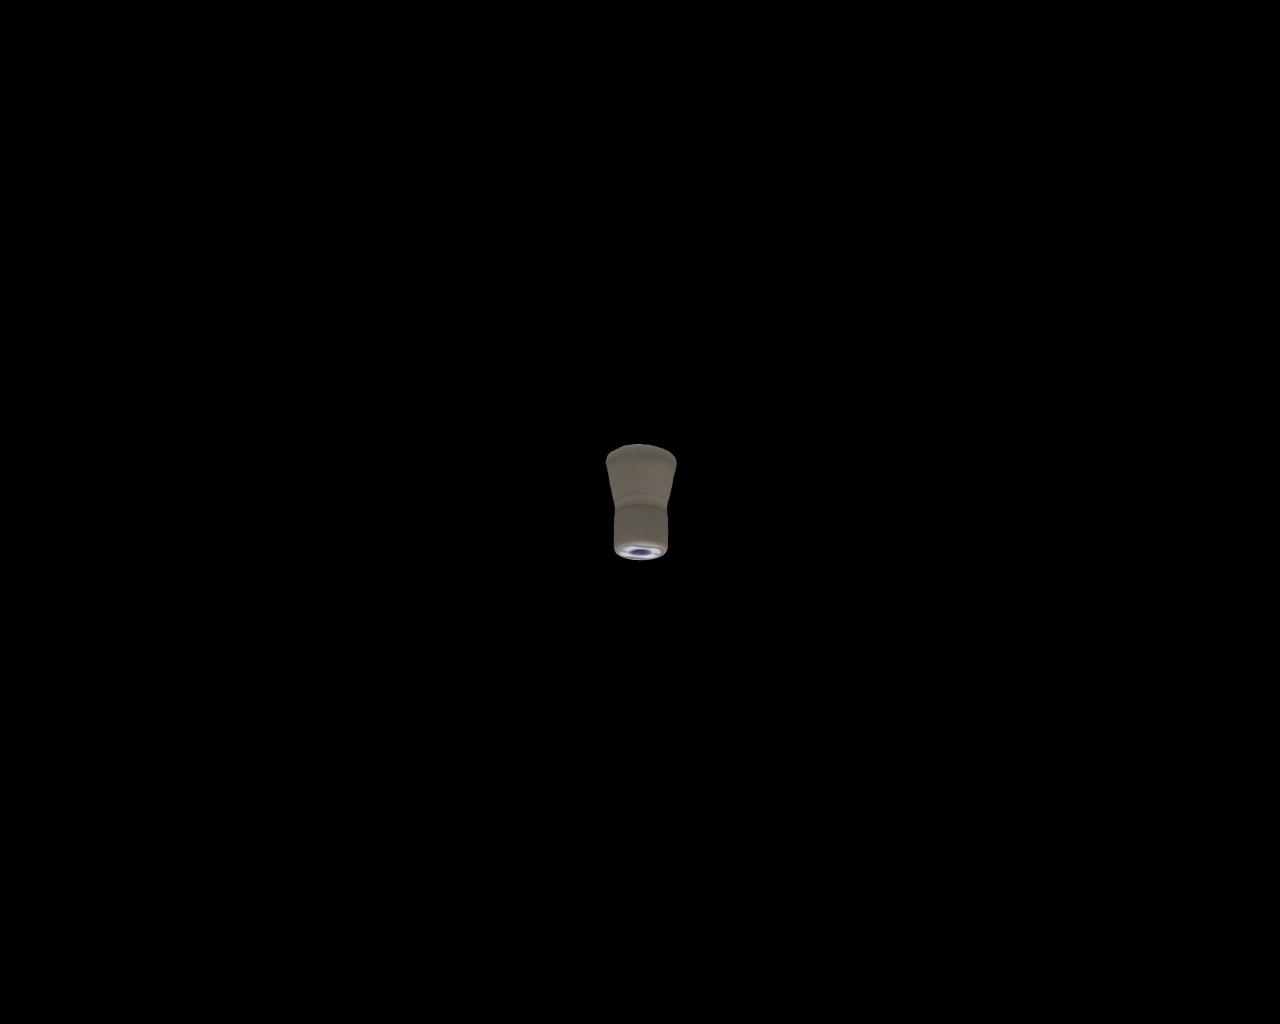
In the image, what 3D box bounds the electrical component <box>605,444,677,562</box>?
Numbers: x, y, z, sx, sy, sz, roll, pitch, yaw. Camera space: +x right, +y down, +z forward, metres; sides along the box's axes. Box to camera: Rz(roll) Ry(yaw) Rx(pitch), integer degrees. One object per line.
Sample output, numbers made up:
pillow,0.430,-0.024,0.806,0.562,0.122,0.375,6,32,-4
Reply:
electrical component,0.001,-0.003,0.650,0.044,0.065,0.044,0,-23,0
